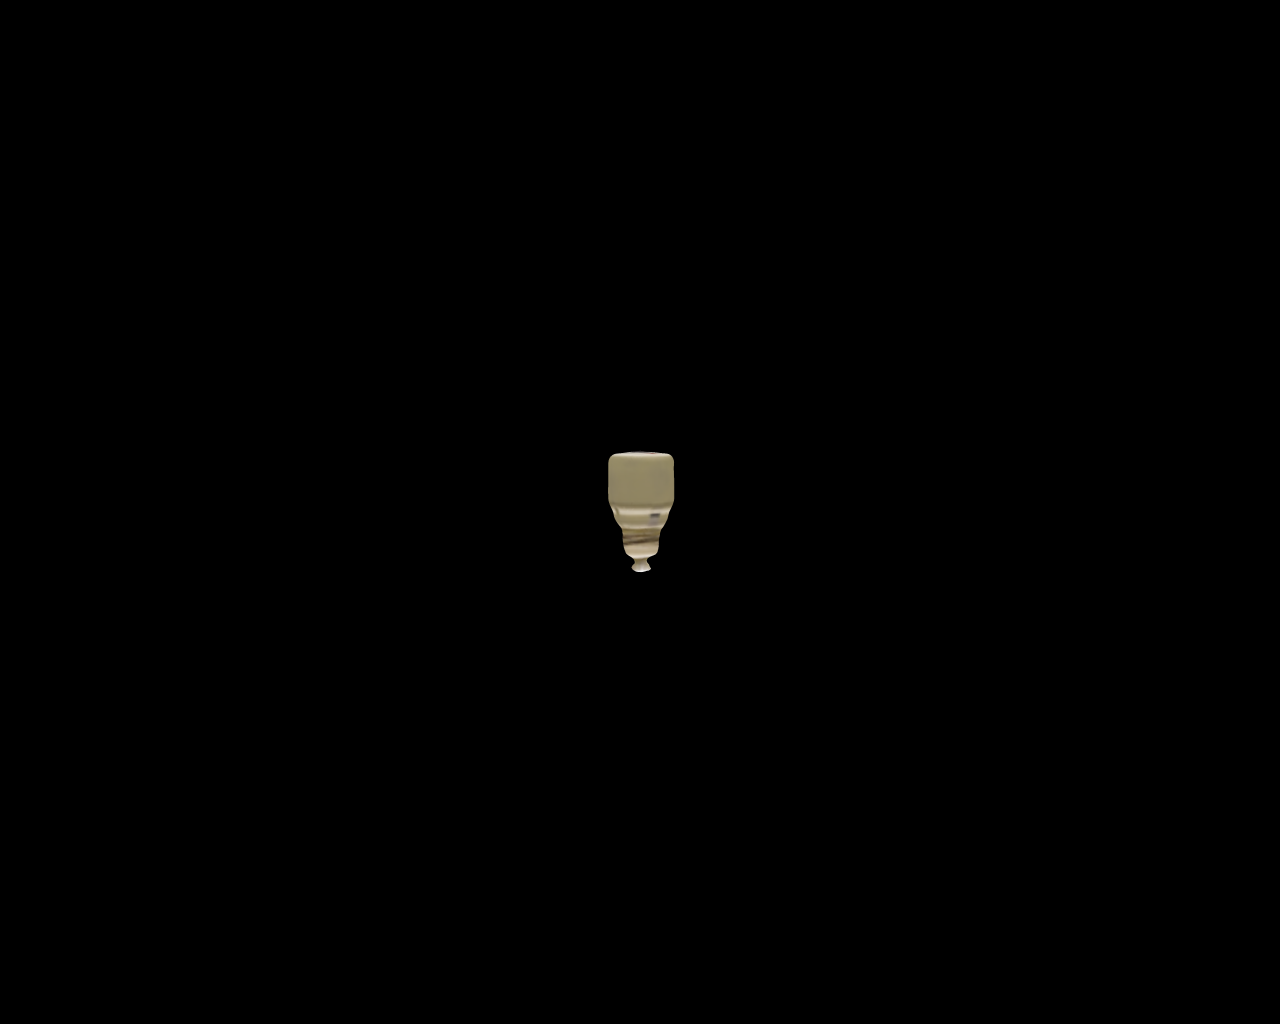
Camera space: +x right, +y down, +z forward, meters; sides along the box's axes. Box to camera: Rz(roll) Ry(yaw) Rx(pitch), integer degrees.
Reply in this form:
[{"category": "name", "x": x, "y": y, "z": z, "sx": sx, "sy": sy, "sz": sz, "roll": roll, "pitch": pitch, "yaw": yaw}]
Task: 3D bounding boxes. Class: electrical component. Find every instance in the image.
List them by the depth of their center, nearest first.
[{"category": "electrical component", "x": 0.001, "y": -0.003, "z": 0.650, "sx": 0.040, "sy": 0.078, "sz": 0.040, "roll": 0, "pitch": 5, "yaw": 0}]
